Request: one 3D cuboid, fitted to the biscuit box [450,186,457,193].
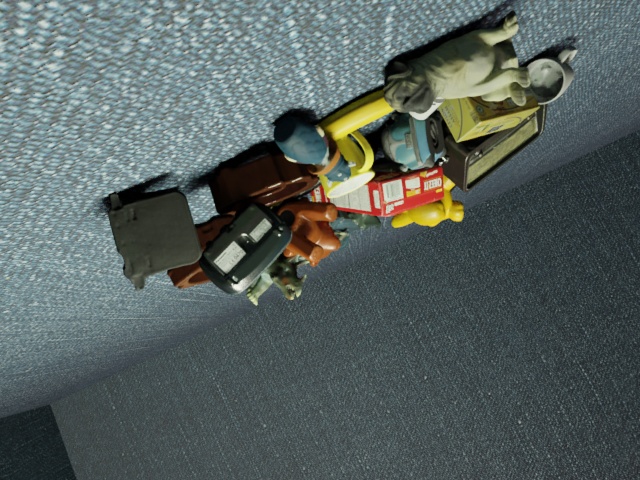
[{"bbox_3d":[0.357,-0.203,1.272,0.202,0.059,0.063,-45,169,6],"label":"biscuit box"}]

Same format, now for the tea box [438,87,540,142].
[{"bbox_3d":[0.296,-0.243,0.953,0.169,0.098,0.068,-18,168,-30],"label":"tea box"}]

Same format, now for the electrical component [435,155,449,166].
[{"bbox_3d":[0.225,-0.136,1.081,0.045,0.078,0.102,7,129,-15],"label":"electrical component"}]

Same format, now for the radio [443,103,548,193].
[{"bbox_3d":[0.360,-0.214,1.106,0.229,0.073,0.131,-38,149,-8],"label":"radio"}]

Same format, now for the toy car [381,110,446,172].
[{"bbox_3d":[0.165,-0.184,0.980,0.103,0.109,0.161,-5,-167,27],"label":"toy car"}]

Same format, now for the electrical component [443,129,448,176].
[{"bbox_3d":[0.219,-0.178,1.131,0.115,0.058,0.134,-29,146,-11],"label":"electrical component"}]

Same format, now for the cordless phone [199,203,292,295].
[{"bbox_3d":[-0.136,0.004,0.876,0.146,0.088,0.184,-47,-162,-11],"label":"cordless phone"}]

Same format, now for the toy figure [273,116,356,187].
[{"bbox_3d":[-0.004,-0.132,0.800,0.064,0.058,0.154,-12,156,34],"label":"toy figure"}]

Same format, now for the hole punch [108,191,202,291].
[{"bbox_3d":[-0.241,-0.012,0.792,0.116,0.142,0.092,-15,-167,-10],"label":"hole punch"}]

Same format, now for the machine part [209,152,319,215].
[{"bbox_3d":[-0.090,-0.093,0.874,0.179,0.056,0.179,-19,176,-1],"label":"machine part"}]

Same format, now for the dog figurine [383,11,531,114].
[{"bbox_3d":[0.192,-0.237,0.785,0.191,0.121,0.172,-13,171,17],"label":"dog figurine"}]

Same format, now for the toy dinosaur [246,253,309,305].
[{"bbox_3d":[-0.142,0.055,1.387,0.192,0.131,0.405,-44,-164,-4],"label":"toy dinosaur"}]

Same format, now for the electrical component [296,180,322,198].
[{"bbox_3d":[-0.040,-0.110,0.985,0.119,0.048,0.075,-26,170,-5],"label":"electrical component"}]

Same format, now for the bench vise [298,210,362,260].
[{"bbox_3d":[-0.005,-0.015,1.376,0.223,0.129,0.240,-18,161,-46],"label":"bench vise"}]

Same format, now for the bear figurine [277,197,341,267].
[{"bbox_3d":[-0.005,-0.005,1.060,0.132,0.120,0.195,16,171,33],"label":"bear figurine"}]

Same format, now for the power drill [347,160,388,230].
[{"bbox_3d":[0.172,-0.117,1.291,0.232,0.086,0.207,-8,151,-49],"label":"power drill"}]

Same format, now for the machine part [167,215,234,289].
[{"bbox_3d":[-0.214,0.020,1.143,0.201,0.087,0.201,-30,169,38],"label":"machine part"}]

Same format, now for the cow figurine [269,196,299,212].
[{"bbox_3d":[-0.082,-0.062,1.093,0.167,0.068,0.098,-17,161,-45],"label":"cow figurine"}]

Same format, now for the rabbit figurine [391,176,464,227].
[{"bbox_3d":[0.233,-0.082,1.190,0.162,0.121,0.173,-5,-163,15],"label":"rabbit figurine"}]

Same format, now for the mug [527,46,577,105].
[{"bbox_3d":[0.442,-0.317,1.016,0.107,0.081,0.109,-28,150,-48],"label":"mug"}]
